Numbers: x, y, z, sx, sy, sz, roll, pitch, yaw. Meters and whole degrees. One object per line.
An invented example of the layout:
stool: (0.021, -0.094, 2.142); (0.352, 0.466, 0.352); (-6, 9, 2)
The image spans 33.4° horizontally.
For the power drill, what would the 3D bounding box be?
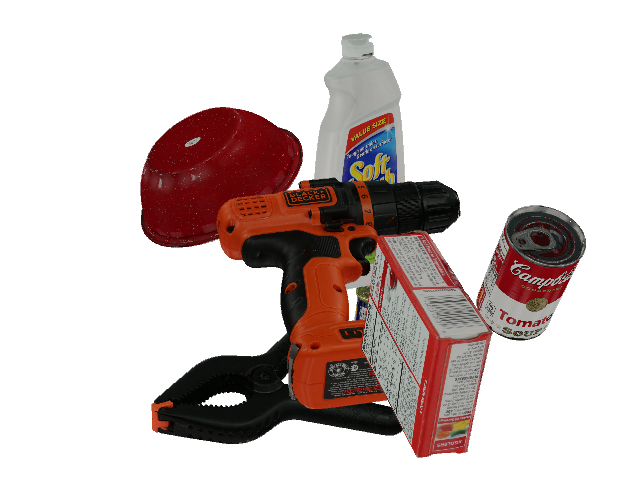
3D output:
power drill: (0.030, 0.026, 0.742); (0.184, 0.057, 0.188); (-8, 39, -10)

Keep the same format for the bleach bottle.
bleach bottle: (0.034, -0.080, 1.075); (0.102, 0.251, 0.068); (-10, 23, -17)

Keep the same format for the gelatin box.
gelatin box: (0.050, 0.049, 0.522); (0.030, 0.073, 0.089); (-4, 33, -16)

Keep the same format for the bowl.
bowl: (-0.099, -0.068, 0.937); (0.162, 0.055, 0.162); (-19, 36, 15)

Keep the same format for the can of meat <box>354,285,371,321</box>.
can of meat: (0.071, 0.086, 1.276); (0.057, 0.084, 0.102); (12, 26, 7)

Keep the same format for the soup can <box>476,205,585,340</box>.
soup can: (0.177, 0.029, 0.911); (0.068, 0.068, 0.102); (0, -42, -11)

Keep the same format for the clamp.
clamp: (-0.040, 0.134, 0.920); (0.209, 0.036, 0.165); (-16, 40, -26)
